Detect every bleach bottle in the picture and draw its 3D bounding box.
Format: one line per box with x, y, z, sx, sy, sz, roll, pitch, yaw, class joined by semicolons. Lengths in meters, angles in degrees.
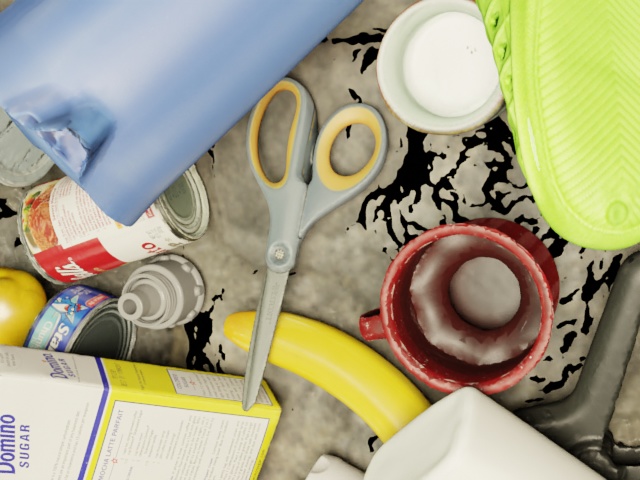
0.147;0.182;0.580;0.250;0.068;0.103;35;129;-11;bleach bottle

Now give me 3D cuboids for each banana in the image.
0.025;0.103;0.646;0.069;0.037;0.198;-38;74;-11;banana

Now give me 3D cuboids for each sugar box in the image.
-0.121;0.122;0.653;0.176;0.048;0.093;13;108;-23;sugar box

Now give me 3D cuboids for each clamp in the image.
0.155;0.112;0.606;0.210;0.036;0.164;-32;94;24;clamp

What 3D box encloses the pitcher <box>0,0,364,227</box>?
-0.064;-0.135;0.587;0.243;0.145;0.149;-41;65;1;pitcher

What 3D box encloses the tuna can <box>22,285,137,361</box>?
-0.157;0.073;0.693;0.034;0.086;0.086;20;104;18;tuna can

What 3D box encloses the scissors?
-0.004;0.001;0.642;0.096;0.016;0.202;-3;85;13;scissors

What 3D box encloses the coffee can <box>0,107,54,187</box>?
-0.249;-0.093;0.692;0.140;0.102;0.103;8;101;19;coffee can

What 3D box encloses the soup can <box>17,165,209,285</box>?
-0.130;-0.017;0.679;0.102;0.068;0.068;-18;92;21;soup can

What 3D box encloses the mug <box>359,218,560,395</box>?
0.078;0.035;0.602;0.117;0.081;0.093;-19;92;22;mug
